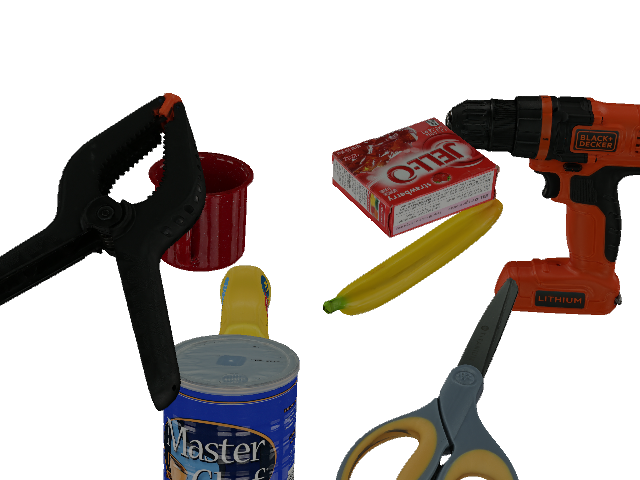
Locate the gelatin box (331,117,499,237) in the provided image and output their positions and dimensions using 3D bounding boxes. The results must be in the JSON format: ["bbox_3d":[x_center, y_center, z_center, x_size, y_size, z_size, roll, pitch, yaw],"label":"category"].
[{"bbox_3d":[0.063,-0.045,0.718,0.089,0.030,0.073,-21,42,-23],"label":"gelatin box"}]

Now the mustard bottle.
[{"bbox_3d":[-0.082,0.082,1.155,0.058,0.096,0.191,-1,27,-3],"label":"mustard bottle"}]

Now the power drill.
[{"bbox_3d":[0.192,-0.031,0.895,0.184,0.188,0.057,4,29,5],"label":"power drill"}]

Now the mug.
[{"bbox_3d":[-0.109,-0.019,0.954,0.093,0.081,0.117,5,28,3],"label":"mug"}]

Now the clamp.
[{"bbox_3d":[-0.121,0.000,0.654,0.165,0.209,0.036,22,-28,16],"label":"clamp"}]

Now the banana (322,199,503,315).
[{"bbox_3d":[0.092,0.023,1.040,0.198,0.037,0.069,-33,0,-1],"label":"banana"}]

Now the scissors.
[{"bbox_3d":[0.087,0.087,0.548,0.096,0.016,0.201,26,45,31],"label":"scissors"}]

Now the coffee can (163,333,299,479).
[{"bbox_3d":[-0.069,0.155,0.814,0.103,0.140,0.103,2,16,-1],"label":"coffee can"}]
